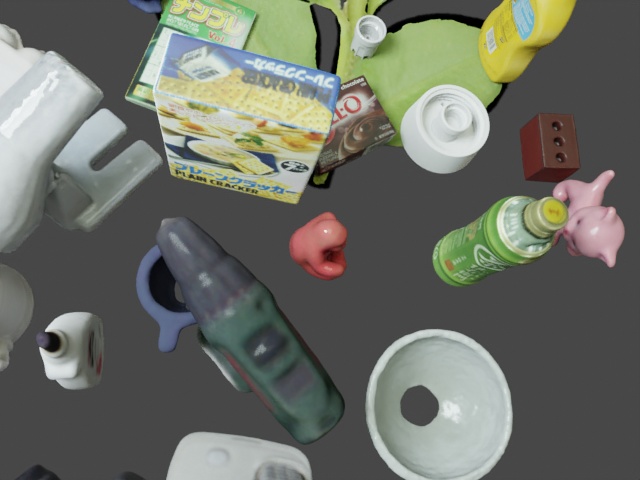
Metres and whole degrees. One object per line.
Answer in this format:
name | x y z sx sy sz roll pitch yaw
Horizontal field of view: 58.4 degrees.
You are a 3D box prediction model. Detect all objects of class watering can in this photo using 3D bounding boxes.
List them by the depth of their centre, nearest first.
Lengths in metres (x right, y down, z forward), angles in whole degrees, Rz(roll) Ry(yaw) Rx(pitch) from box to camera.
watering can | -0.349 0.048 0.522 0.173 0.194 0.101 31 73 -2

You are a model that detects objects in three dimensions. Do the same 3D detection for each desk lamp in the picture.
desk lamp | -0.270 -0.079 0.558 0.118 0.213 0.203 41 73 1

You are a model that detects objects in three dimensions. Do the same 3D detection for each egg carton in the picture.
egg carton | -0.370 -0.166 0.635 0.107 0.069 0.150 35 73 -1

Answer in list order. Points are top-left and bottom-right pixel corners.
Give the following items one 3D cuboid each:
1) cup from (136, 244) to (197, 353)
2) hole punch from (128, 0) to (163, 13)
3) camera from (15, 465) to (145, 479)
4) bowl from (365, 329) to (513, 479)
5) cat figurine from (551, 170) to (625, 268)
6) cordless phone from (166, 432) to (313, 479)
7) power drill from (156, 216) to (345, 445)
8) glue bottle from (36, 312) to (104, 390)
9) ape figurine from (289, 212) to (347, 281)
cup | -0.146 0.063 0.609 0.092 0.095 0.118 12 75 -7
hole punch | -0.223 -0.353 0.697 0.108 0.091 0.101 33 73 -1
camera | -0.236 0.272 0.539 0.143 0.100 0.137 -41 87 -17
bowl | 0.123 0.186 0.642 0.167 0.074 0.167 3 76 -10
cat figurine | 0.338 -0.027 0.711 0.067 0.117 0.128 22 74 -5
cordless phone | -0.072 0.240 0.534 0.147 0.185 0.094 10 75 -8
power drill | -0.074 0.092 0.557 0.076 0.208 0.229 -40 86 -17
glue bottle | -0.238 0.102 0.542 0.037 0.173 0.078 -5 77 -11
ape figurine | 0.006 0.002 0.654 0.076 0.092 0.078 15 74 -7
